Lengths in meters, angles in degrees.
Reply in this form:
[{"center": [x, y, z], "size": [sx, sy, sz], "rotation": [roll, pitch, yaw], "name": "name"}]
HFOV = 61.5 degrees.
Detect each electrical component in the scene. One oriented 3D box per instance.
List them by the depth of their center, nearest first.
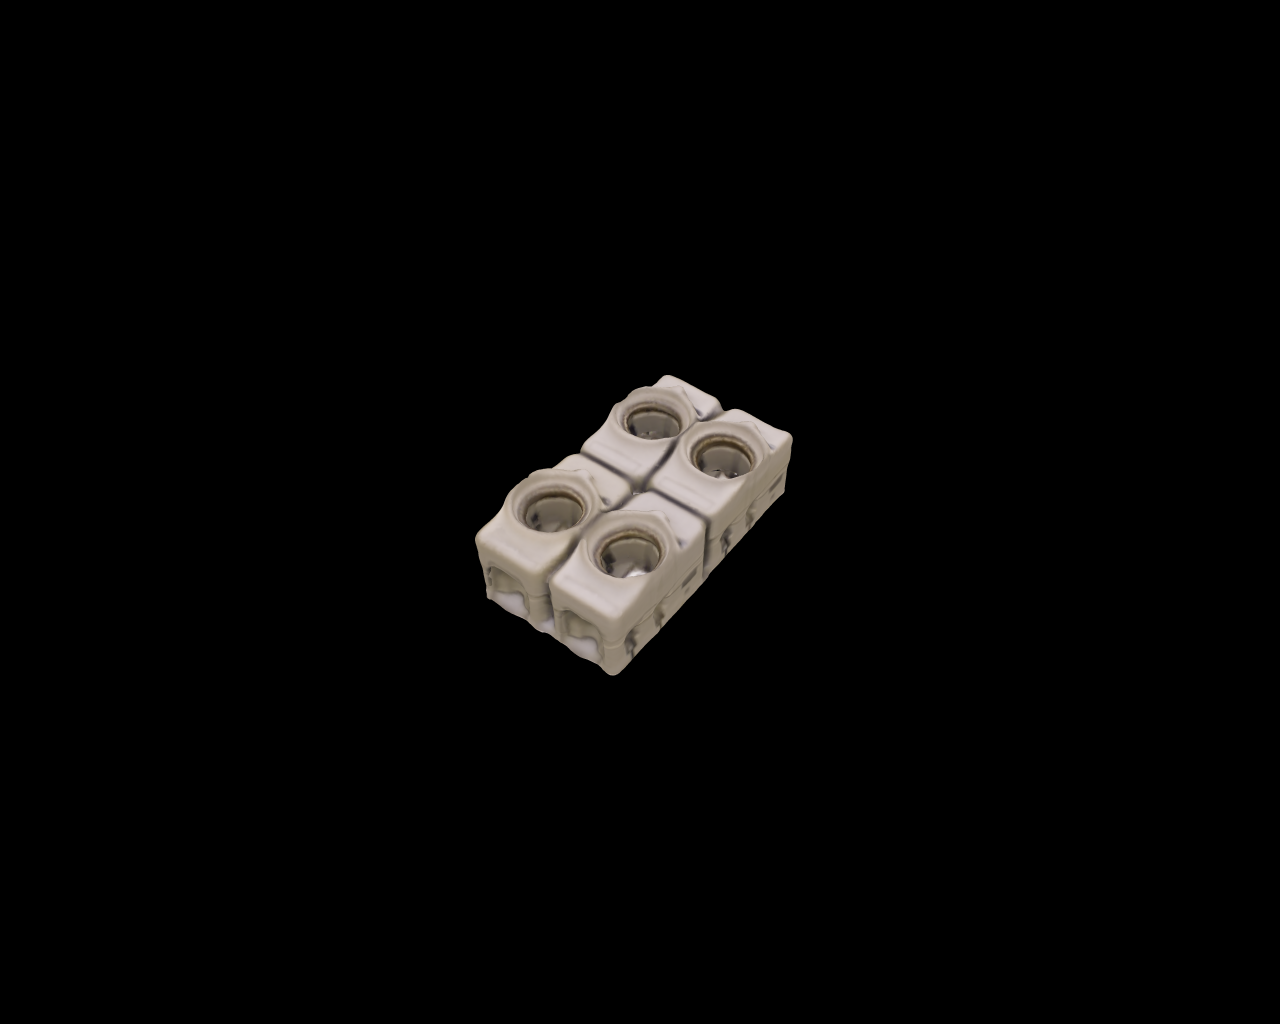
[{"center": [0.001, -0.003, 0.650], "size": [0.105, 0.060, 0.186], "rotation": [30, 54, 24], "name": "electrical component"}]
